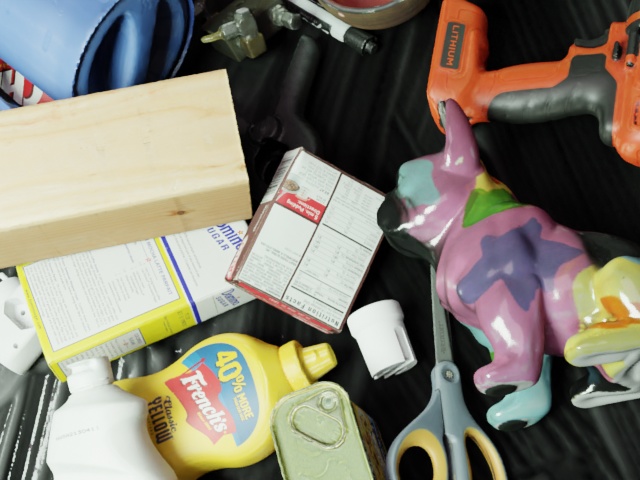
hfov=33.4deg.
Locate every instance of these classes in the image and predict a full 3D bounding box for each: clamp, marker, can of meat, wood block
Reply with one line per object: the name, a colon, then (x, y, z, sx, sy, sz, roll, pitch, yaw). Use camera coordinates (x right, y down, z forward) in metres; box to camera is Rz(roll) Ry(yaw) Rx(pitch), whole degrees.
clamp: (-0.032, -0.089, 0.857, 0.120, 0.039, 0.171, -32, 60, 11)
marker: (0.001, -0.186, 0.893, 0.121, 0.020, 0.020, 36, 84, 28)
can of meat: (0.015, 0.155, 0.715, 0.057, 0.084, 0.102, -23, 64, 10)
wood block: (-0.159, -0.048, 0.774, 0.206, 0.091, 0.090, -11, 74, -5)

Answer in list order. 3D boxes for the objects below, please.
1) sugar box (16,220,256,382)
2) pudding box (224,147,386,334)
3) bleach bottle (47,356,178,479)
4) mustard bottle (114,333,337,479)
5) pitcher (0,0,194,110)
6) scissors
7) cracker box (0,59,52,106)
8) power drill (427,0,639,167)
sugar box: (-0.134, 0.030, 0.817, 0.176, 0.048, 0.093, -21, 63, -11)
pudding box: (-0.005, 0.001, 0.785, 0.090, 0.039, 0.113, 29, 80, -15)
bleach bottle: (-0.121, 0.201, 0.716, 0.103, 0.068, 0.251, -17, 82, 13)
mustard bottle: (-0.076, 0.122, 0.776, 0.192, 0.058, 0.096, -25, 64, 8)
pitcher: (-0.235, -0.192, 0.855, 0.243, 0.145, 0.149, 34, 62, 19)
scissors: (0.072, 0.102, 0.729, 0.096, 0.016, 0.202, -2, 61, -28)
cracker box: (-0.293, -0.177, 0.966, 0.164, 0.072, 0.213, -12, 66, 15)
power drill: (0.181, -0.142, 0.790, 0.188, 0.057, 0.184, 3, 64, 22)
